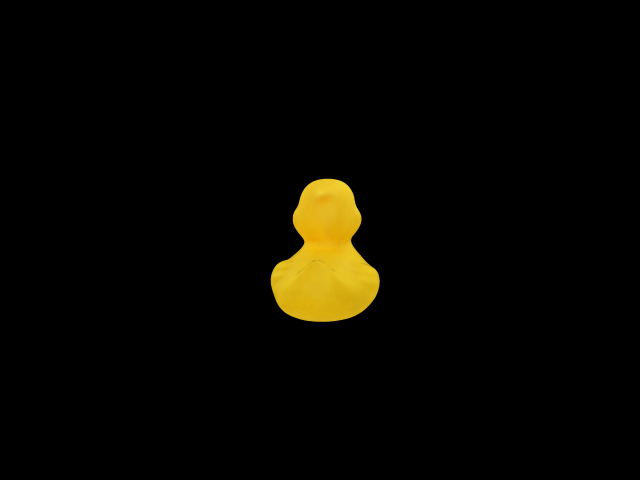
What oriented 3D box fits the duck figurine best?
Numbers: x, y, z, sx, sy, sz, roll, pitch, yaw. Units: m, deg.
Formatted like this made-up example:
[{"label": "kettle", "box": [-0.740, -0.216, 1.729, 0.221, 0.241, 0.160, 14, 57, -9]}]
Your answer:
[{"label": "duck figurine", "box": [0.004, 0.001, 0.400, 0.077, 0.086, 0.104, 2, 18, 7]}]
